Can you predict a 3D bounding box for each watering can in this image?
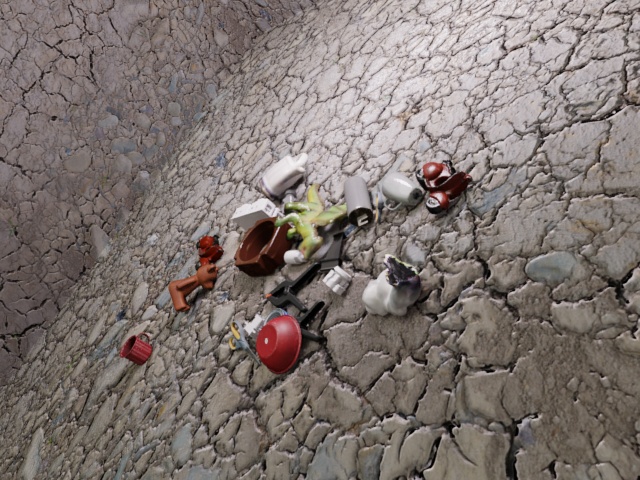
[{"bbox_3d":[-0.135,-0.245,1.972,0.223,0.103,0.352,-40,14,10],"label":"watering can"}]

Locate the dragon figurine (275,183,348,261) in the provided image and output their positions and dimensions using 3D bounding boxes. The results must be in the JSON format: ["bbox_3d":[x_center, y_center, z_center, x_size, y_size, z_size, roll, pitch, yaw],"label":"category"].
[{"bbox_3d":[0.005,-0.085,1.684,0.242,0.120,0.420,-1,39,28],"label":"dragon figurine"}]

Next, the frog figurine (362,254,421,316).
[{"bbox_3d":[0.171,0.130,1.240,0.140,0.123,0.156,-112,32,-48],"label":"frog figurine"}]
